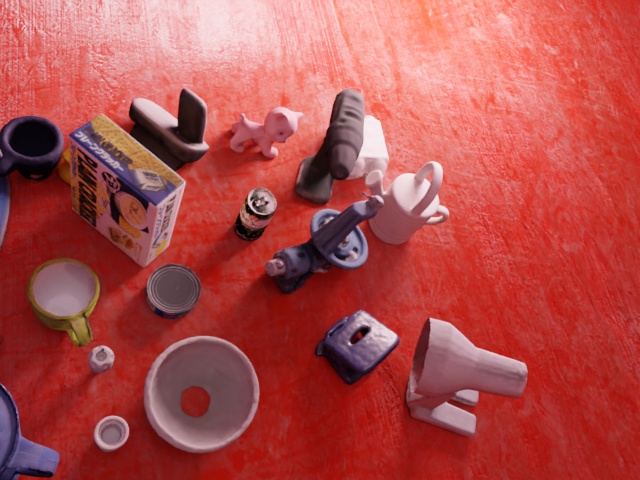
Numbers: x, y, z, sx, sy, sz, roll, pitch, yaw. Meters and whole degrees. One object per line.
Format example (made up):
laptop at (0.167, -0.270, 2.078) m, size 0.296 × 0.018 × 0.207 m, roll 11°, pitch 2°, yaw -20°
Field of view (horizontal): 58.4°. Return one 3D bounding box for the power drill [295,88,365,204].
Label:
power drill at (0.024, -0.158, 1.059) m, size 0.076 × 0.208 × 0.229 m, roll 19°, pitch 59°, yaw -12°

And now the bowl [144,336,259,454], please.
bowl at (-0.179, 0.233, 0.854) m, size 0.168 × 0.074 × 0.167 m, roll 10°, pitch 61°, yaw -18°

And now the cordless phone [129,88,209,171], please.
cordless phone at (-0.255, -0.219, 0.990) m, size 0.147 × 0.185 × 0.094 m, roll 36°, pitch 57°, yaw -1°

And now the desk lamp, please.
desk lamp at (0.221, 0.226, 0.938) m, size 0.203 × 0.213 × 0.118 m, roll 22°, pitch 58°, yaw -10°

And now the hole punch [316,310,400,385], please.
hole punch at (0.063, 0.177, 0.972) m, size 0.109 × 0.091 × 0.101 m, roll -37°, pitch 82°, yaw -32°

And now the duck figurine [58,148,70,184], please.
duck figurine at (-0.388, -0.147, 0.958) m, size 0.077 × 0.086 × 0.105 m, roll 45°, pitch 57°, yaw 5°

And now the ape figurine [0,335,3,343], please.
ape figurine at (-0.480, 0.129, 0.774) m, size 0.076 × 0.092 × 0.078 m, roll -33°, pitch 80°, yaw -32°

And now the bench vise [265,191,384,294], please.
bench vise at (0.017, 0.012, 0.962) m, size 0.121 × 0.219 × 0.208 m, roll 44°, pitch 57°, yaw 4°

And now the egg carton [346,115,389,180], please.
egg carton at (0.082, -0.191, 1.183) m, size 0.107 × 0.069 × 0.150 m, roll 0°, pitch 64°, yaw -22°

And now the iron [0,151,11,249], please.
iron at (-0.524, -0.085, 0.837) m, size 0.119 × 0.141 × 0.258 m, roll 7°, pitch 62°, yaw -19°

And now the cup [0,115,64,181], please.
cup at (-0.464, -0.127, 0.911) m, size 0.092 × 0.095 × 0.118 m, roll 33°, pitch 57°, yaw -3°

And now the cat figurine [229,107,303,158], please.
cat figurine at (-0.099, -0.217, 1.093) m, size 0.128 × 0.117 × 0.067 m, roll 5°, pitch 62°, yaw -20°

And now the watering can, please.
watering can at (0.167, -0.076, 1.084) m, size 0.173 × 0.193 × 0.101 m, roll 0°, pitch 64°, yaw -22°
